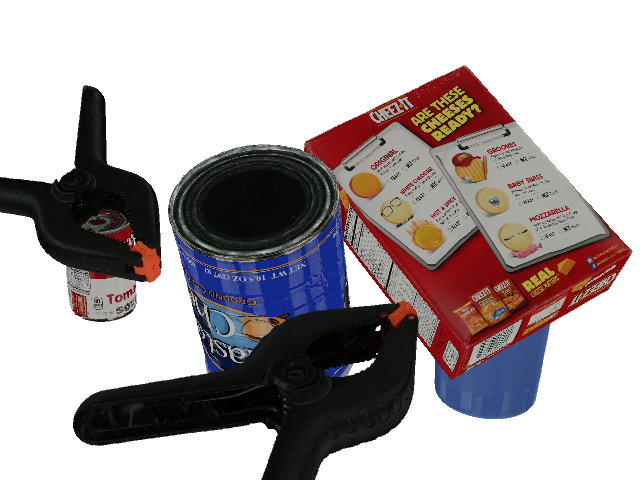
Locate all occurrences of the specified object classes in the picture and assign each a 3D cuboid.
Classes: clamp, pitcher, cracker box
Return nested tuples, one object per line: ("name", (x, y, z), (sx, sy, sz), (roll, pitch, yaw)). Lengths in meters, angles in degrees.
("clamp", (-0.185, -0.042, 0.832), (0.210, 0.036, 0.164), (32, 58, 28))
("clamp", (-0.009, 0.080, 0.477), (0.171, 0.039, 0.120), (-23, 48, -29))
("pitcher", (0.170, 0.057, 1.088), (0.149, 0.243, 0.145), (5, 21, 8))
("cracker box", (0.110, -0.018, 0.846), (0.164, 0.214, 0.072), (-27, -26, -21))

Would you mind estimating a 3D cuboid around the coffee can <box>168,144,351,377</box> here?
("coffee can", (-0.033, 0.025, 0.676), (0.103, 0.140, 0.103), (-4, 43, 3))

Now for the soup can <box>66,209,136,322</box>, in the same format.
("soup can", (-0.219, 0.021, 1.062), (0.068, 0.102, 0.068), (2, 27, -1))
